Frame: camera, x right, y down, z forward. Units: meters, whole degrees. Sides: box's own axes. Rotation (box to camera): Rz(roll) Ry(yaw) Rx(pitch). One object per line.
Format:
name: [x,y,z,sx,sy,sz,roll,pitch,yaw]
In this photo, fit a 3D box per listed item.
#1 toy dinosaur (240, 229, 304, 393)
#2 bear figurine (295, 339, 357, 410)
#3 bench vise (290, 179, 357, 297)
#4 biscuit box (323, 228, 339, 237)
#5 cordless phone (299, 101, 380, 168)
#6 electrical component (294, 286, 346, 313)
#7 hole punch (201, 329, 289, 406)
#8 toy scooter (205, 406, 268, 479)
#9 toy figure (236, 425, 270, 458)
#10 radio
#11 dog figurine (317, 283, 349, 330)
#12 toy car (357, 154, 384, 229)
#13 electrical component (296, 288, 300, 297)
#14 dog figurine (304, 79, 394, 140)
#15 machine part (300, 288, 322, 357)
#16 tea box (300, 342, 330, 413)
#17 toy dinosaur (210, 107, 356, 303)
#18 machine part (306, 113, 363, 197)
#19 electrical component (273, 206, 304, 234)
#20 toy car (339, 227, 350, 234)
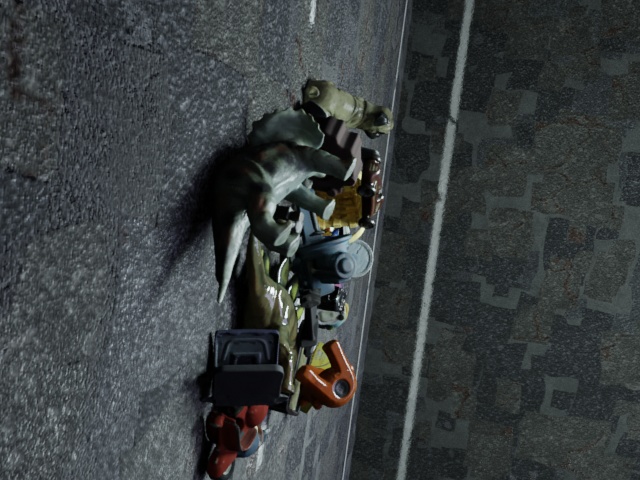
toy dinosaur: [-0.093,0.136,0.995,0.470,0.105,0.199,87,8,-47]
bear figurine: [-0.003,0.293,1.152,0.120,0.132,0.196,-39,-172,-22]
bench vise: [-0.012,-0.001,1.084,0.224,0.129,0.240,178,-103,-73]
biscuit box: [0.000,0.016,1.406,0.203,0.063,0.059,-48,144,-69]
cordless phone: [0.037,-0.210,1.146,0.146,0.184,0.089,86,22,-44]
electrical component: [-0.011,0.132,1.264,0.114,0.134,0.058,48,52,-71]
hole punch: [-0.119,0.206,0.865,0.092,0.142,0.115,-105,-159,-46]
toy scooter: [-0.147,0.305,0.917,0.184,0.075,0.135,-63,157,-43]
toy figure: [-0.137,0.384,1.041,0.058,0.064,0.154,62,-2,15]
radio: [-0.069,0.282,1.241,0.131,0.073,0.229,62,38,-69]
dog figurine: [0.019,0.137,1.435,0.219,0.109,0.191,17,57,-82]
toy car: [0.110,-0.098,1.147,0.202,0.053,0.089,79,18,-61]
electrical component: [-0.063,0.109,1.180,0.063,0.094,0.021,20,-51,69]
dog figurine: [0.069,-0.297,1.215,0.172,0.191,0.121,-13,110,-75]
machine part: [-0.019,0.159,1.052,0.084,0.039,0.138,-70,166,-56]
tea box: [-0.018,0.361,1.405,0.169,0.068,0.098,-62,180,32]
toy dinosaur: [-0.084,-0.080,0.803,0.405,0.192,0.131,-42,157,-47]
machine part: [-0.002,-0.163,1.045,0.179,0.180,0.056,83,23,-50]
electrical component: [-0.075,-0.032,0.973,0.078,0.102,0.045,60,43,-55]
toy car: [0.046,-0.051,1.540,0.201,0.074,0.056,84,22,-48]
